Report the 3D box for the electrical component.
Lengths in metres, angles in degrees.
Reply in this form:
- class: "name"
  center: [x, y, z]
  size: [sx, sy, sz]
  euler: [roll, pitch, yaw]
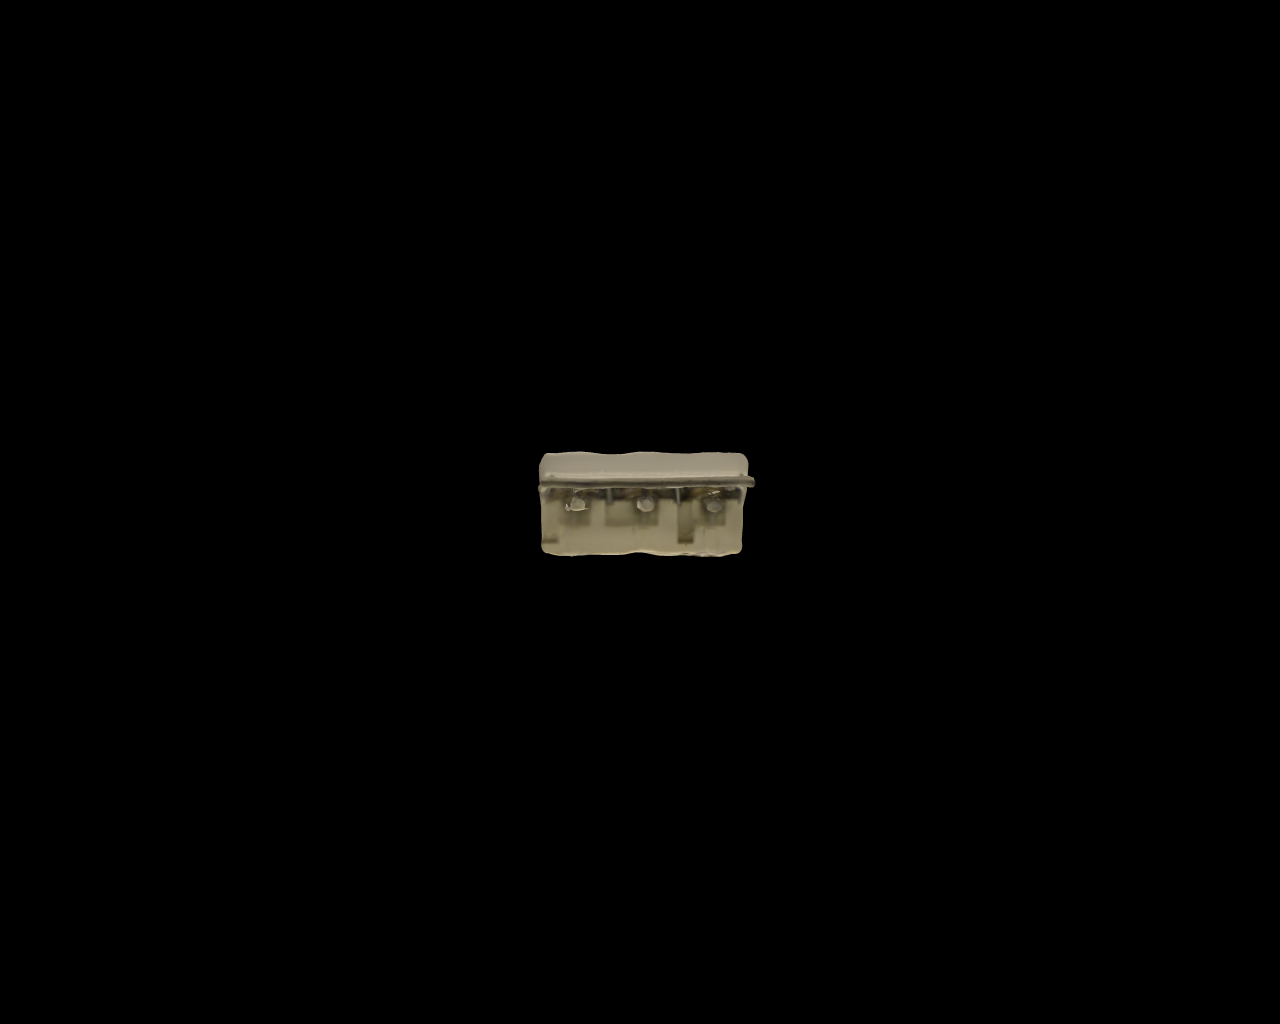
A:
- class: "electrical component"
  center: [0.001, -0.003, 0.650]
  size: [0.121, 0.063, 0.078]
  euler: [0, -4, -7]
